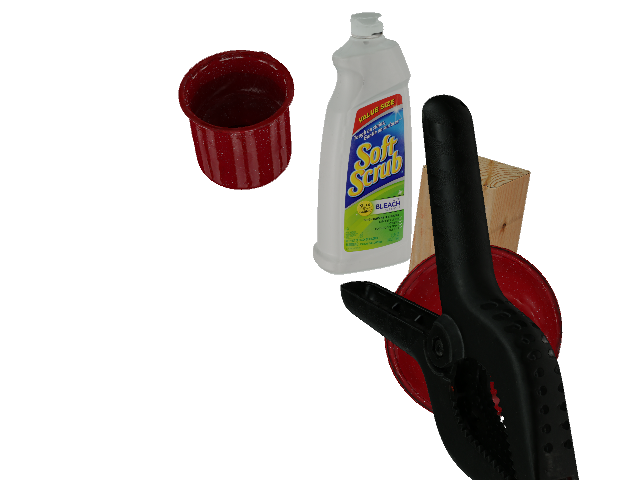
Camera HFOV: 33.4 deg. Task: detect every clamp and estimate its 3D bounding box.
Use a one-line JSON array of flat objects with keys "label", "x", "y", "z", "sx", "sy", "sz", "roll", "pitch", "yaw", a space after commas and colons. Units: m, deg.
[{"label": "clamp", "x": 0.074, "y": 0.042, "z": 0.536, "sx": 0.036, "sy": 0.165, "sz": 0.210, "roll": -6, "pitch": 45, "yaw": -24}]

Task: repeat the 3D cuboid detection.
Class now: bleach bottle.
[{"label": "bleach bottle", "x": 0.040, "y": -0.096, "z": 1.055, "sx": 0.102, "sy": 0.251, "sz": 0.068, "roll": -10, "pitch": 24, "yaw": -17}]

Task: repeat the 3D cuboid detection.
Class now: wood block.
[{"label": "wood block", "x": 0.158, "y": 0.018, "z": 1.177, "sx": 0.090, "sy": 0.206, "sz": 0.090, "roll": 20, "pitch": 26, "yaw": 31}]

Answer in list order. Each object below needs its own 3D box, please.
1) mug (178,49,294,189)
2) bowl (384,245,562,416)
[{"label": "mug", "x": -0.063, "y": -0.106, "z": 0.890, "sx": 0.093, "sy": 0.117, "sz": 0.081, "roll": 11, "pitch": -36, "yaw": 10}, {"label": "bowl", "x": 0.139, "y": 0.085, "z": 0.926, "sx": 0.162, "sy": 0.162, "sz": 0.055, "roll": 0, "pitch": 6, "yaw": -5}]
